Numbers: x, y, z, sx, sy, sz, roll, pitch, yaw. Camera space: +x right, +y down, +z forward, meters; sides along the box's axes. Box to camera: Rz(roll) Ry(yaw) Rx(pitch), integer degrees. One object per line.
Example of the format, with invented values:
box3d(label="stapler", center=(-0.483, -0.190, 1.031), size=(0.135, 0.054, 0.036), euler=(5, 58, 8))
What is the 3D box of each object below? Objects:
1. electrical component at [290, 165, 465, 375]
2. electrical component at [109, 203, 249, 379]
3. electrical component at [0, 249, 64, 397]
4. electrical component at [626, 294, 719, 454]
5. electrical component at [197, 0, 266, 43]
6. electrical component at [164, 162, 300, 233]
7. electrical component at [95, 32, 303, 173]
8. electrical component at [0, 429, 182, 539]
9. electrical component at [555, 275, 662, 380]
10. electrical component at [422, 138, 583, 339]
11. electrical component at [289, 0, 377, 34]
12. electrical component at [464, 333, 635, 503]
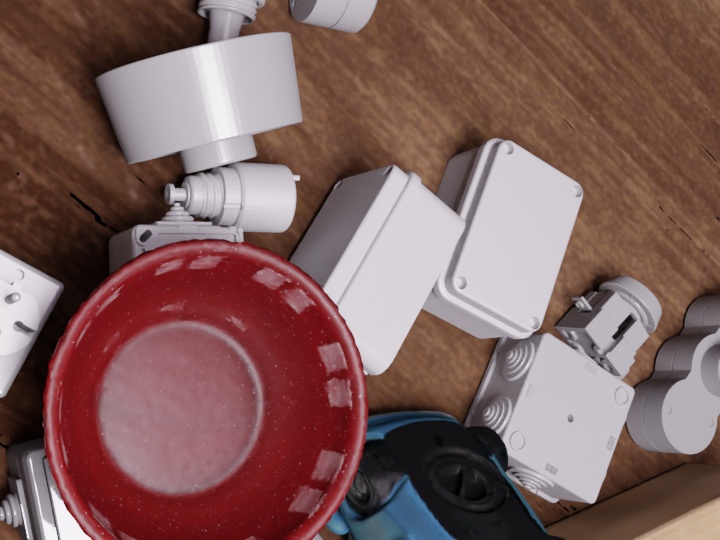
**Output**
box3d(label="electrical component", center=(0.000, 0.000, 0.634), size=(0.057, 0.078, 0.113), euler=(38, 68, -22))
box3d(label="electrical component", center=(-0.101, 0.012, 0.587), size=(0.062, 0.061, 0.096), euler=(0, 85, -28))
box3d(label="electrical component", center=(-0.182, 0.024, 0.535), size=(0.047, 0.077, 0.065), euler=(32, 71, -21))
box3d(label="electrical component", center=(0.254, 0.071, 0.762), size=(0.052, 0.074, 0.138), euler=(48, 66, -15))
box3d(label="electrical component", center=(-0.077, -0.160, 0.631), size=(0.048, 0.048, 0.062), euler=(9, 87, -27))
box3d(label="electrical component", center=(-0.073, -0.042, 0.621), size=(0.078, 0.040, 0.040), euler=(0, 84, -28))
box3d(label="electrical component", center=(-0.083, -0.086, 0.586), size=(0.108, 0.108, 0.060), euler=(-18, 99, -28))
box3d(label="electrical component", center=(-0.139, 0.114, 0.557), size=(0.096, 0.061, 0.061), euler=(-11, 90, -28))
box3d(label="electrical component", center=(0.174, 0.037, 0.741), size=(0.055, 0.048, 0.066), euler=(-44, 105, -17))
box3d(label="electrical component", center=(0.087, -0.019, 0.693), size=(0.078, 0.057, 0.113), euler=(28, 72, -23))
box3d(label="electrical component", center=(-0.030, -0.218, 0.657), size=(0.074, 0.052, 0.138), euler=(6, 82, -27))
box3d(label="electrical component", center=(0.124, 0.097, 0.705), size=(0.100, 0.048, 0.099), euler=(32, 71, -21))
